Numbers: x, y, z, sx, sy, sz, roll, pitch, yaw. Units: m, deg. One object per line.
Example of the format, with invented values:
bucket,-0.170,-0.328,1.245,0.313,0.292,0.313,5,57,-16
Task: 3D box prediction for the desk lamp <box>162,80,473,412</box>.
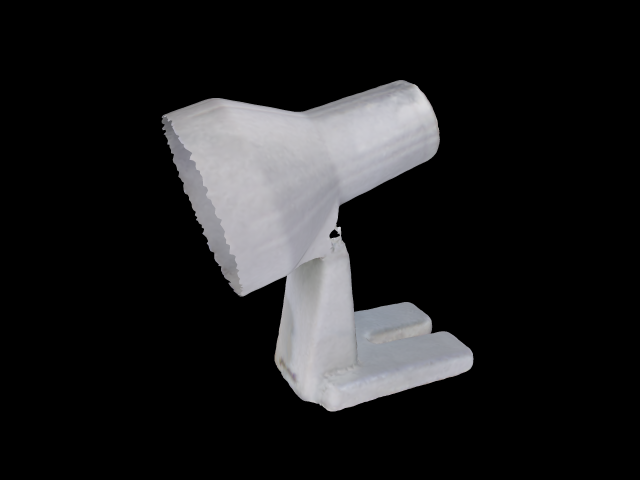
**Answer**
desk lamp,0.004,0.001,0.400,0.204,0.214,0.117,-9,24,-22
